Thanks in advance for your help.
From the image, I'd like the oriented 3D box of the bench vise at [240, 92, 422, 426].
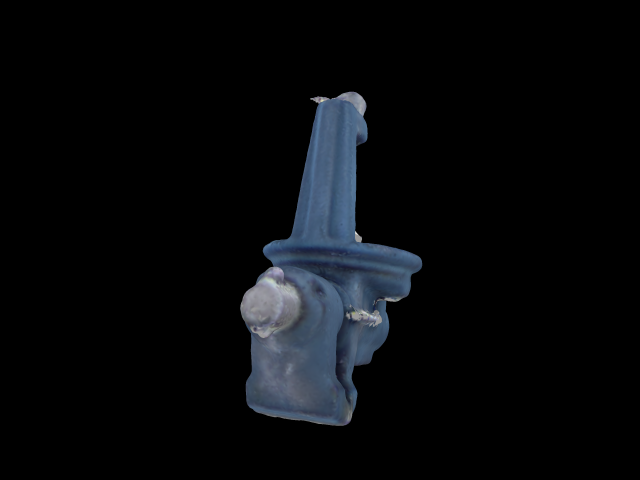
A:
[{"bbox_3d":[0.016,0.001,0.399,0.121,0.220,0.207,0,7,2],"label":"bench vise"}]
